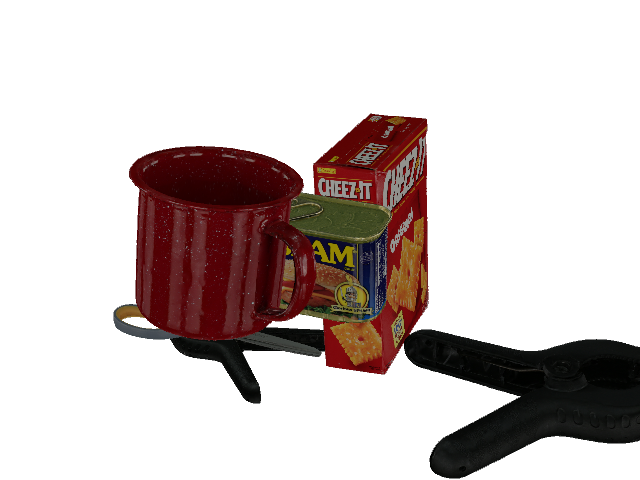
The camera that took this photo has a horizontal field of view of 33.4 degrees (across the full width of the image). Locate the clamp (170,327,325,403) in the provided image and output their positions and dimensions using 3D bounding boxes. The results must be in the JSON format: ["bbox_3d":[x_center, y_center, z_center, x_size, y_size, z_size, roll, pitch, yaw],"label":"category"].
[{"bbox_3d":[-0.106,0.122,1.235,0.210,0.036,0.164,14,25,24],"label":"clamp"}]

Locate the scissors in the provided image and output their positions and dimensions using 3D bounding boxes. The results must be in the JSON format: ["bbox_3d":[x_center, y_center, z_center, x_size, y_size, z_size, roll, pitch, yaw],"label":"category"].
[{"bbox_3d":[-0.098,0.075,1.036,0.201,0.016,0.096,5,31,0],"label":"scissors"}]

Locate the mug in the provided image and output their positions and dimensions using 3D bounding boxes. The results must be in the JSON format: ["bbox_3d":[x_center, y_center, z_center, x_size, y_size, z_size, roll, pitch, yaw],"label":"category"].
[{"bbox_3d":[-0.050,0.005,0.579,0.117,0.081,0.093,22,28,31],"label":"mug"}]

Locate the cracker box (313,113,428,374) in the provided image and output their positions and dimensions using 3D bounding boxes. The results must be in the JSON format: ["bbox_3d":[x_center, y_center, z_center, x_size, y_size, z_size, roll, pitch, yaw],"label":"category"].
[{"bbox_3d":[0.057,0.000,1.063,0.072,0.214,0.164,7,25,20],"label":"cracker box"}]

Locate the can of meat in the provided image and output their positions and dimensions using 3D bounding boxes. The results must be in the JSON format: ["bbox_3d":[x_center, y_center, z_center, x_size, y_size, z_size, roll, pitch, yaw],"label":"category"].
[{"bbox_3d":[0.005,0.015,0.861,0.102,0.084,0.057,10,32,19],"label":"can of meat"}]

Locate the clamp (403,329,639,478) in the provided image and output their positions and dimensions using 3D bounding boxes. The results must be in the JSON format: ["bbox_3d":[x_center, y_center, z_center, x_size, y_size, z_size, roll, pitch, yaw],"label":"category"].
[{"bbox_3d":[0.132,0.093,0.610,0.171,0.039,0.120,-1,36,7],"label":"clamp"}]
